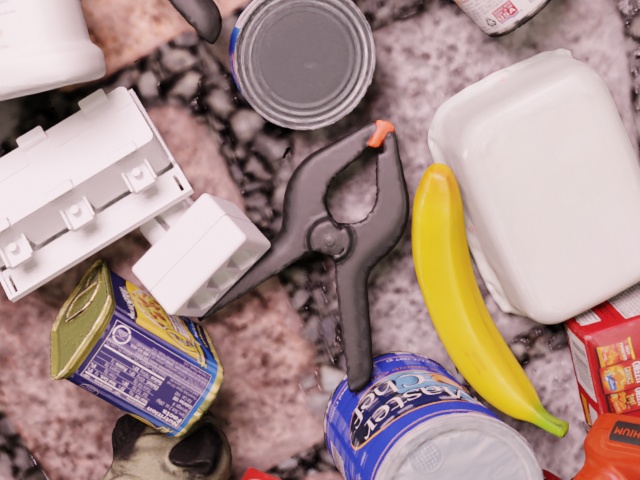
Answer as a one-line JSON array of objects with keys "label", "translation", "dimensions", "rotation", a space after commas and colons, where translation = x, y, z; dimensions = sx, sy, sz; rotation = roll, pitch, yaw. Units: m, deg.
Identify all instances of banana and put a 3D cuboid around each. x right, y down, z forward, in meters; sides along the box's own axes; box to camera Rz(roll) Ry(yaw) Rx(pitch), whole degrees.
[{"label": "banana", "translation": [0.099, 0.042, 0.696], "dimensions": [0.037, 0.070, 0.198], "rotation": [-40, 107, -43]}]

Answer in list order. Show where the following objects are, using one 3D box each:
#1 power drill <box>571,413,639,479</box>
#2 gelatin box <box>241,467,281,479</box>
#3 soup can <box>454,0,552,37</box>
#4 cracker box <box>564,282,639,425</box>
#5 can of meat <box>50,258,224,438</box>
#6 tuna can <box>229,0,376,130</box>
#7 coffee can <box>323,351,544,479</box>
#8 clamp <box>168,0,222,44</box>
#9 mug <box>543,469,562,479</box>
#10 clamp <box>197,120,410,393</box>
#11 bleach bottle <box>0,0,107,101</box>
[{"label": "power drill", "translation": [0.158, 0.185, 0.613], "dimensions": [0.187, 0.185, 0.057], "rotation": [-41, 105, -20]}, {"label": "gelatin box", "translation": [-0.024, 0.192, 0.679], "dimensions": [0.089, 0.073, 0.030], "rotation": [19, 129, 17]}, {"label": "soup can", "translation": [0.091, -0.178, 0.630], "dimensions": [0.102, 0.068, 0.068], "rotation": [42, 93, -20]}, {"label": "cracker box", "translation": [0.287, 0.093, 0.733], "dimensions": [0.213, 0.072, 0.164], "rotation": [-18, 109, 0]}, {"label": "can of meat", "translation": [-0.110, 0.065, 0.637], "dimensions": [0.083, 0.102, 0.057], "rotation": [34, 96, -21]}, {"label": "tuna can", "translation": [-0.012, -0.111, 0.644], "dimensions": [0.086, 0.034, 0.086], "rotation": [-3, 106, -12]}, {"label": "coffee can", "translation": [0.066, 0.137, 0.668], "dimensions": [0.102, 0.140, 0.103], "rotation": [-2, 99, -11]}, {"label": "clamp", "translation": [-0.136, -0.198, 0.588], "dimensions": [0.164, 0.036, 0.210], "rotation": [1, 103, -3]}, {"label": "mug", "translation": [0.151, 0.214, 0.745], "dimensions": [0.117, 0.093, 0.081], "rotation": [41, 99, -2]}, {"label": "clamp", "translation": [-0.004, 0.001, 0.672], "dimensions": [0.120, 0.039, 0.171], "rotation": [16, 93, -5]}, {"label": "bleach bottle", "translation": [-0.187, -0.196, 0.539], "dimensions": [0.102, 0.068, 0.251], "rotation": [-10, 99, 9]}]
